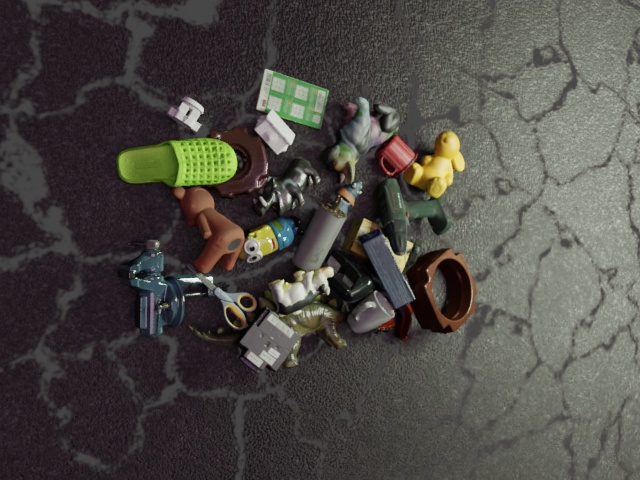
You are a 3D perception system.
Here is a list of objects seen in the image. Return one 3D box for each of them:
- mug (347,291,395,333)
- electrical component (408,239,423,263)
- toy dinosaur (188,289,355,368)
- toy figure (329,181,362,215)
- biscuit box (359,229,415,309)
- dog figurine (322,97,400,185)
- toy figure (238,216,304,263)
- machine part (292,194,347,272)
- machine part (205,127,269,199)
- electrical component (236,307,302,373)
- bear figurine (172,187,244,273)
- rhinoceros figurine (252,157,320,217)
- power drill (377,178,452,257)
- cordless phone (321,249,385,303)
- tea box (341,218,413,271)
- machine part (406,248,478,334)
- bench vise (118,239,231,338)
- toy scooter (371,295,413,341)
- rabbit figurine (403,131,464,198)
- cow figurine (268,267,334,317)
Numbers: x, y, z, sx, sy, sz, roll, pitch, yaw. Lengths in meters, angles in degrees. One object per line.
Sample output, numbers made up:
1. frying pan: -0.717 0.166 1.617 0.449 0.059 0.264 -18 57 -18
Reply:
1. mug: 0.119 0.190 1.355 0.107 0.109 0.081 -40 66 19
2. electrical component: 0.262 0.032 1.477 0.021 0.094 0.063 21 110 8
3. toy dinosaur: -0.085 0.213 1.347 0.471 0.105 0.198 -13 89 -30
4. toy figure: 0.057 -0.094 1.412 0.058 0.064 0.154 32 79 2
5. biscuit box: 0.171 0.073 1.373 0.063 0.059 0.202 -26 103 3
6. dog figurine: 0.105 -0.248 1.408 0.191 0.109 0.219 11 92 -24
7. toy figure: -0.131 -0.004 1.334 0.180 0.089 0.082 -28 105 -27
8. machine part: -0.003 -0.004 1.350 0.079 0.079 0.243 22 107 -20
9. machine part: -0.207 -0.184 1.286 0.179 0.056 0.179 0 90 -4
10. electrical component: -0.127 0.239 1.247 0.115 0.058 0.134 41 72 -4
11. bear figurine: -0.271 -0.032 1.248 0.196 0.120 0.132 40 111 21
12. rhinoceros figurine: -0.087 -0.128 1.350 0.190 0.073 0.112 -48 108 -14
13. power drill: 0.250 -0.055 1.445 0.207 0.086 0.232 -1 60 -26
14. cordless phone: 0.099 0.092 1.427 0.184 0.147 0.088 5 124 -52
15. tea box: 0.155 0.018 1.449 0.169 0.068 0.098 28 81 -21
16. machine part: 0.334 0.139 1.484 0.201 0.087 0.201 -34 102 -38
17. bench vise: -0.339 0.105 1.241 0.240 0.129 0.223 -1 82 -41
18. toy scooter: 0.196 0.214 1.465 0.184 0.075 0.135 -1 90 -30
19. rabbit figurine: 0.334 -0.211 1.467 0.162 0.122 0.173 -7 123 -48
20. cow figurine: -0.035 0.122 1.295 0.167 0.068 0.098 -16 92 -22
